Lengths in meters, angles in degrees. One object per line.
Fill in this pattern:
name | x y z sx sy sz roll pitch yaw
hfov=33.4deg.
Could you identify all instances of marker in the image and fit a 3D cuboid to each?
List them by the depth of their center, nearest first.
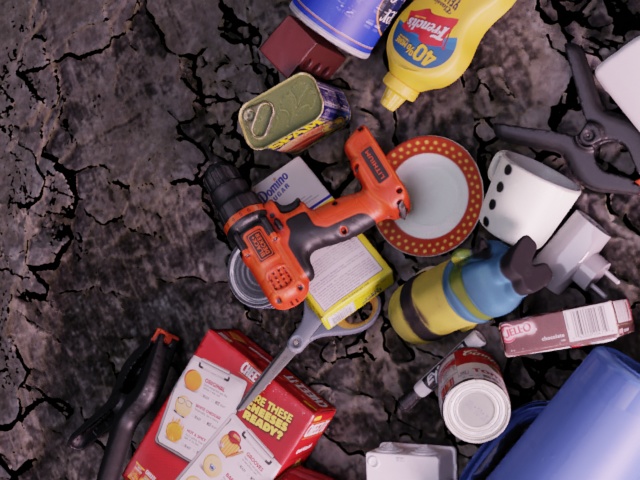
marker | 0.127 0.141 1.134 0.121 0.020 0.020 -45 70 18

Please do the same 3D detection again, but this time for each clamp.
clamp | 0.259 -0.099 1.066 0.120 0.039 0.171 -42 72 22
clamp | -0.230 0.205 1.268 0.210 0.036 0.165 -56 30 8

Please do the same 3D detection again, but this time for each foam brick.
foam brick | -0.018 -0.207 1.186 0.053 0.078 0.051 -47 68 17

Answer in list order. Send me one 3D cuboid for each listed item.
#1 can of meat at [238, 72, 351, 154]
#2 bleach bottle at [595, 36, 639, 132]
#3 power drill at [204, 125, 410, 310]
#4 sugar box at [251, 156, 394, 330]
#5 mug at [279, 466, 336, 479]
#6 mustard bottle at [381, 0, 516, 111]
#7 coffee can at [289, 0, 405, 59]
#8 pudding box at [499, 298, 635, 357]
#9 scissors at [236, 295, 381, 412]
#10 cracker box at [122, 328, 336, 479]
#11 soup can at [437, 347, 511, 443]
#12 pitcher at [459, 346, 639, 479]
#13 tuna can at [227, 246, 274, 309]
can of meat | -0.026 -0.137 1.183 0.102 0.083 0.057 -27 77 23
bleach bottle | 0.357 -0.074 0.994 0.068 0.102 0.251 -37 79 28
power drill | -0.013 -0.042 1.133 0.187 0.057 0.184 -31 71 1
sugar box | -0.008 0.001 1.172 0.093 0.048 0.176 -34 66 -7
mug | -0.003 0.306 1.164 0.082 0.093 0.117 16 132 31
mustard bottle | 0.125 -0.219 1.125 0.096 0.058 0.192 44 107 29
coffee can | 0.047 -0.280 1.138 0.103 0.102 0.140 42 109 21
pudding box | 0.241 0.085 1.040 0.114 0.089 0.039 -12 84 25
scissors | -0.005 0.115 1.163 0.096 0.016 0.201 23 75 14
cracker box | -0.105 0.233 1.219 0.164 0.072 0.214 36 103 22
soup can | 0.152 0.153 1.065 0.068 0.102 0.068 1 101 4
pitcher | 0.236 0.221 1.027 0.149 0.145 0.243 35 100 11
tuna can | -0.063 0.036 1.225 0.086 0.033 0.086 -1 88 26
